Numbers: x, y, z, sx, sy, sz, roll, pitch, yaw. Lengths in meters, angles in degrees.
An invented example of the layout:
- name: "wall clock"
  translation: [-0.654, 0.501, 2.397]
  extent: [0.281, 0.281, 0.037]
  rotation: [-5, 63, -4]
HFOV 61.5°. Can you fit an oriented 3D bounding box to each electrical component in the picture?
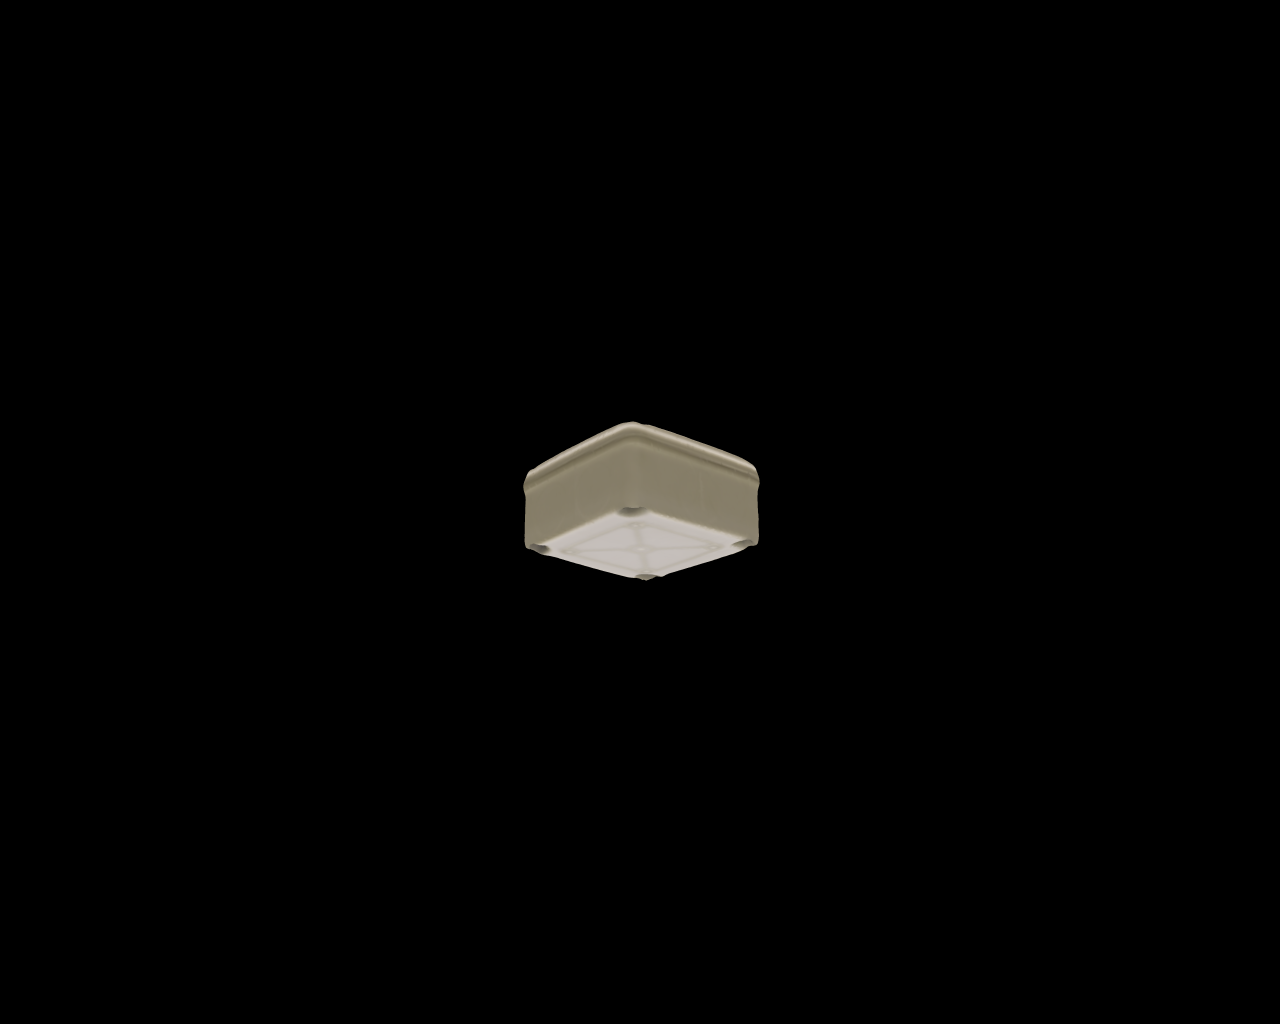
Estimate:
- name: "electrical component"
  translation: [0.001, -0.003, 0.650]
  extent: [0.109, 0.056, 0.108]
  rotation: [17, -27, -38]
